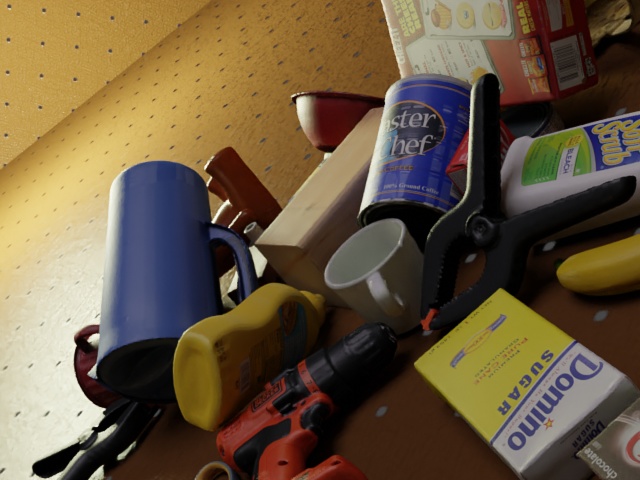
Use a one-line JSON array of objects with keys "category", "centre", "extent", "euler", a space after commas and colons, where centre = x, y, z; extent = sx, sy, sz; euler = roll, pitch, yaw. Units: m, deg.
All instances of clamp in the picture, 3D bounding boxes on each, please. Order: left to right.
[{"category": "clamp", "centre": [-0.245, 0.220, 1.138], "extent": [0.171, 0.039, 0.120], "euler": [-42, 27, -11]}, {"category": "clamp", "centre": [0.146, -0.007, 0.848], "extent": [0.165, 0.036, 0.210], "euler": [38, 113, 38]}]

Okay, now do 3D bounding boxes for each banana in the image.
[{"category": "banana", "centre": [0.246, 0.001, 0.768], "extent": [0.198, 0.037, 0.069], "euler": [-23, 28, 36]}]

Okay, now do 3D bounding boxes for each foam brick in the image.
[{"category": "foam brick", "centre": [-0.057, 0.043, 1.148], "extent": [0.051, 0.053, 0.078], "euler": [-28, 27, 29]}]

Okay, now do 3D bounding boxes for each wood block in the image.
[{"category": "wood block", "centre": [0.042, -0.038, 1.092], "extent": [0.206, 0.090, 0.091], "euler": [-50, 25, -22]}]

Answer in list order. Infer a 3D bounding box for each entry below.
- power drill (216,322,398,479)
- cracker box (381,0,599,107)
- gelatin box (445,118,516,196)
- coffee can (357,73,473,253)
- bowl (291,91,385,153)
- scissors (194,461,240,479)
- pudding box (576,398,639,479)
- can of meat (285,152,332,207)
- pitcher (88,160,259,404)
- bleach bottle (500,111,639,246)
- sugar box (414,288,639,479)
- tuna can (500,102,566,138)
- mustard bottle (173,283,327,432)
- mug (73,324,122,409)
[{"category": "power drill", "centre": [-0.003, 0.159, 0.847], "extent": [0.184, 0.057, 0.187], "euler": [-40, 19, 11]}, {"category": "cracker box", "centre": [0.160, -0.214, 1.048], "extent": [0.072, 0.164, 0.214], "euler": [-22, 13, -31]}, {"category": "gelatin box", "centre": [0.157, -0.057, 0.945], "extent": [0.030, 0.089, 0.073], "euler": [-16, 33, 47]}, {"category": "coffee can", "centre": [0.098, -0.068, 0.993], "extent": [0.103, 0.102, 0.140], "euler": [-16, 51, 45]}, {"category": "bowl", "centre": [0.043, -0.126, 1.225], "extent": [0.162, 0.161, 0.055], "euler": [3, 84, 59]}, {"category": "scissors", "centre": [-0.090, 0.249, 0.868], "extent": [0.096, 0.016, 0.202], "euler": [-40, 22, 4]}, {"category": "pudding box", "centre": [0.210, 0.126, 0.592], "extent": [0.090, 0.039, 0.114], "euler": [-41, 23, -1]}, {"category": "can of meat", "centre": [0.019, -0.051, 1.196], "extent": [0.084, 0.057, 0.102], "euler": [-51, 24, -19]}, {"category": "pitcher", "centre": [-0.155, 0.036, 1.112], "extent": [0.145, 0.149, 0.243], "euler": [123, 148, -47]}, {"category": "bleach bottle", "centre": [0.263, -0.067, 0.837], "extent": [0.251, 0.068, 0.102], "euler": [-17, 34, 39]}, {"category": "sugar box", "centre": [0.141, 0.102, 0.738], "extent": [0.093, 0.048, 0.176], "euler": [-42, 21, -3]}, {"category": "tuna can", "centre": [0.194, -0.098, 1.035], "extent": [0.086, 0.033, 0.086], "euler": [-33, 24, 16]}, {"category": "mustard bottle", "centre": [-0.053, 0.092, 0.981], "extent": [0.058, 0.096, 0.191], "euler": [15, 28, 31]}, {"category": "mug", "centre": [-0.217, 0.126, 1.171], "extent": [0.082, 0.117, 0.093], "euler": [-20, 42, 30]}]
